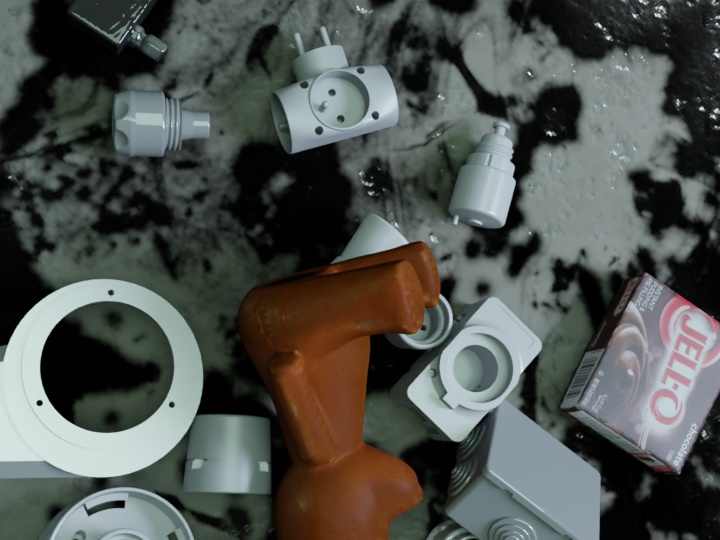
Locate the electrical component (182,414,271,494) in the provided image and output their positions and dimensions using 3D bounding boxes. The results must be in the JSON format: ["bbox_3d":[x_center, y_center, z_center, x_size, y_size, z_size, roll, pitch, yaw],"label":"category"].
[{"bbox_3d":[-0.082,0.116,0.677,0.055,0.055,0.047,4,77,-12],"label":"electrical component"}]

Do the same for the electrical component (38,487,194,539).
[{"bbox_3d":[-0.150,0.183,0.660,0.099,0.064,0.099,7,69,-18],"label":"electrical component"}]

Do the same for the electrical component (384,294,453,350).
[{"bbox_3d":[0.036,0.034,0.718,0.040,0.046,0.040,2,82,-12],"label":"electrical component"}]

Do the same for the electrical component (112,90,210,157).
[{"bbox_3d":[-0.130,-0.095,0.701,0.062,0.043,0.043,0,82,-14],"label":"electrical component"}]

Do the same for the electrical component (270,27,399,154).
[{"bbox_3d":[-0.023,-0.126,0.728,0.077,0.044,0.079,-17,86,-14],"label":"electrical component"}]

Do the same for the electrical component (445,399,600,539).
[{"bbox_3d":[0.105,0.144,0.695,0.100,0.099,0.048,38,116,-4],"label":"electrical component"}]

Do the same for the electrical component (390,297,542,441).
[{"bbox_3d":[0.071,0.066,0.717,0.050,0.056,0.089,44,76,-4],"label":"electrical component"}]

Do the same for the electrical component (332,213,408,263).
[{"bbox_3d":[0.000,0.000,0.718,0.044,0.044,0.065,44,80,-4],"label":"electrical component"}]

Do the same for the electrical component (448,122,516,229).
[{"bbox_3d":[0.089,-0.065,0.747,0.040,0.040,0.078,18,79,-10],"label":"electrical component"}]

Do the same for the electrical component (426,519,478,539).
[{"bbox_3d":[0.070,0.188,0.696,0.048,0.062,0.048,2,82,-13],"label":"electrical component"}]
